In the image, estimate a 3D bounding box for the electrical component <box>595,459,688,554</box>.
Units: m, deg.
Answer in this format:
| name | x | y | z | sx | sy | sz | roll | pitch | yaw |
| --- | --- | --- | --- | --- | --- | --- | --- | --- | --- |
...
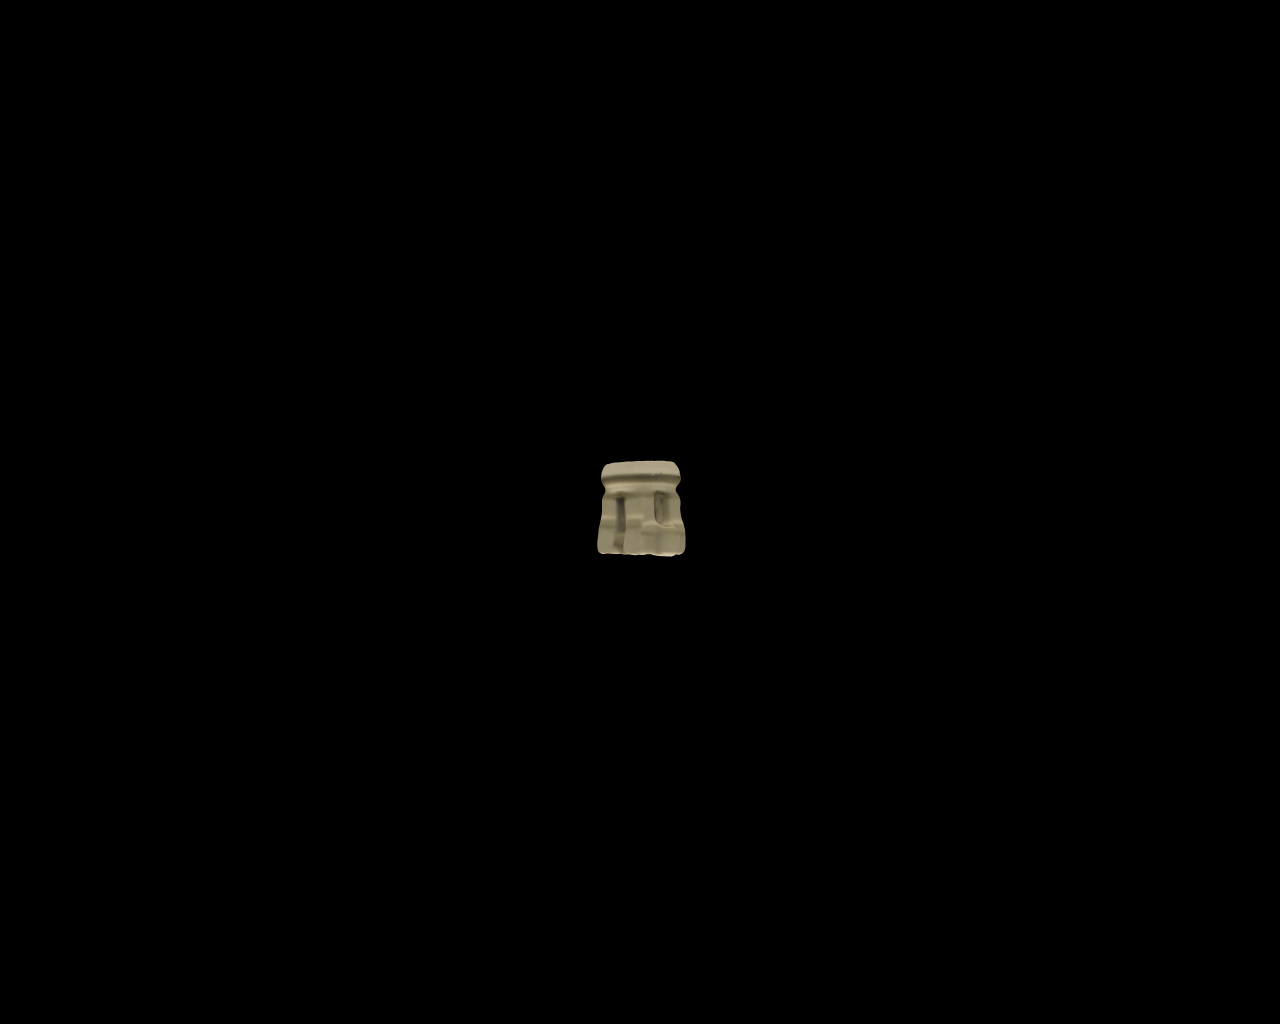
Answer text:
| name | x | y | z | sx | sy | sz | roll | pitch | yaw |
| --- | --- | --- | --- | --- | --- | --- | --- | --- | --- |
| electrical component | 0.001 | -0.003 | 0.650 | 0.048 | 0.055 | 0.066 | 2 | -3 | -43 |
